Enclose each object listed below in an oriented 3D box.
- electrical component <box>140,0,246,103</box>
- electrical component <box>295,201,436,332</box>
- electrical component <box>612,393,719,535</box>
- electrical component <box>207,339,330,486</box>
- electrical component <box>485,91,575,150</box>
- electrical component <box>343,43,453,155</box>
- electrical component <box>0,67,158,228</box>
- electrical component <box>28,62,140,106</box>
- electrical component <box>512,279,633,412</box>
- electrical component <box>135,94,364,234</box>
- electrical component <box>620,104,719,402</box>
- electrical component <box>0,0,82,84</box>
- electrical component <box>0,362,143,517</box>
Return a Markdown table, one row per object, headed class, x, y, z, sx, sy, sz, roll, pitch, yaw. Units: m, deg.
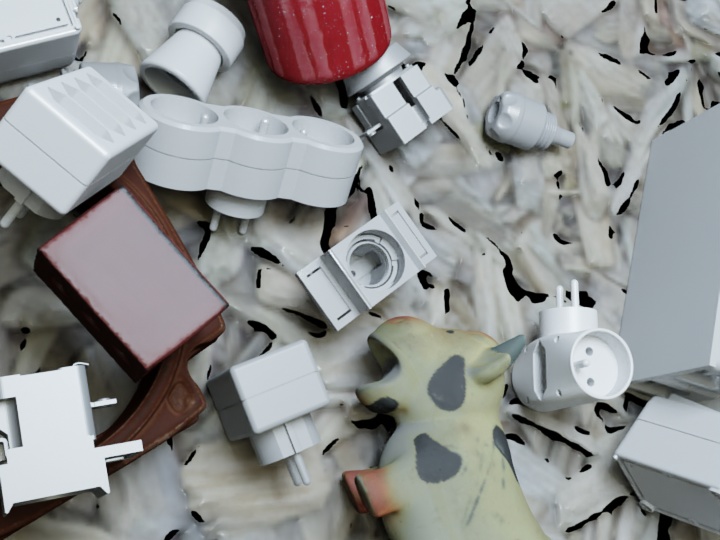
| class | x | y | z | sx | sy | sz | roll | pitch | yaw |
| --- | --- | --- | --- | --- | --- | --- | --- | --- | --- |
| electrical component | -0.101 | -0.131 | 0.654 | 0.045 | 0.045 | 0.055 | 33 | 69 | -10 |
| electrical component | 0.000 | 0.000 | 0.651 | 0.081 | 0.064 | 0.042 | -36 | 91 | -24 |
| electrical component | 0.213 | 0.122 | 0.688 | 0.061 | 0.096 | 0.061 | -50 | 126 | -22 |
| electrical component | -0.046 | 0.087 | 0.613 | 0.047 | 0.066 | 0.076 | -20 | 85 | -23 |
| electrical component | 0.118 | -0.097 | 0.731 | 0.061 | 0.035 | 0.035 | 17 | 73 | -18 |
| electrical component | 0.021 | -0.112 | 0.694 | 0.066 | 0.048 | 0.055 | -38 | 100 | -23 |
| electrical component | -0.147 | -0.050 | 0.517 | 0.047 | 0.083 | 0.075 | 40 | 106 | -7 |
| electrical component | -0.161 | -0.099 | 0.626 | 0.062 | 0.043 | 0.043 | -3 | 79 | -19 |
| electrical component | 0.132 | 0.046 | 0.680 | 0.043 | 0.077 | 0.079 | 5 | 76 | -18 |
| electrical component | -0.071 | -0.055 | 0.643 | 0.138 | 0.052 | 0.073 | 5 | 117 | -26 |
| electrical component | 0.237 | -0.010 | 0.716 | 0.060 | 0.105 | 0.186 | 19 | 72 | -15 |
| electrical component | -0.203 | -0.144 | 0.611 | 0.096 | 0.061 | 0.061 | -20 | 85 | -23 |
| electrical component | -0.147 | 0.078 | 0.500 | 0.081 | 0.042 | 0.063 | -8 | 77 | -22 |
